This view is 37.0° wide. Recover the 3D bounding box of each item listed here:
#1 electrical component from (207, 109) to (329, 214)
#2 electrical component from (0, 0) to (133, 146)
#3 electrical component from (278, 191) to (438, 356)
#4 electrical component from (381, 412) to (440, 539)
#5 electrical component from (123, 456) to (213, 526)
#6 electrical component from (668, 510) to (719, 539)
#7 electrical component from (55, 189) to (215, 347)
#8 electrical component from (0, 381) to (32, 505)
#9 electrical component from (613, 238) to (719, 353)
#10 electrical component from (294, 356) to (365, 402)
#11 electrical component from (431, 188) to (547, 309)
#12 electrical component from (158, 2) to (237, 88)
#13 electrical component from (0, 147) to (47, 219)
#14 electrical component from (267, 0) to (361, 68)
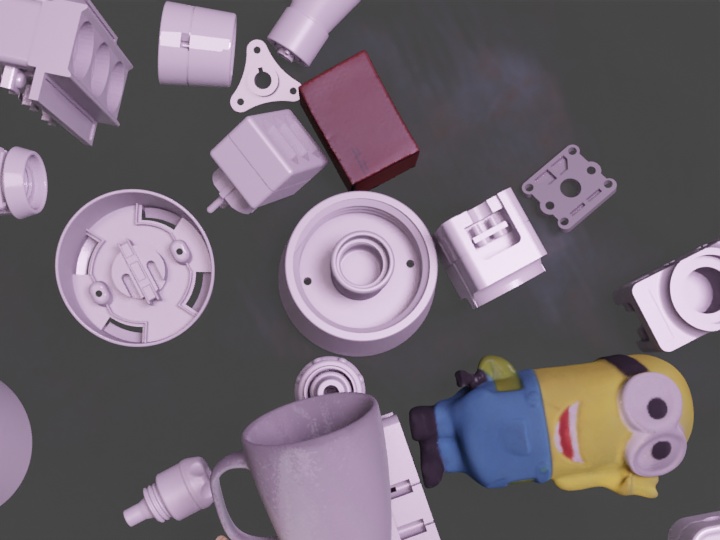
[{"bbox_3d":[-0.072,-0.063,0.716,0.077,0.066,0.047,-39,87,24],"label":"electrical component"},{"bbox_3d":[-0.193,-0.133,0.686,0.063,0.121,0.078,12,84,2],"label":"electrical component"},{"bbox_3d":[0.000,0.000,0.706,0.108,0.060,0.108,1,79,-4],"label":"electrical component"},{"bbox_3d":[0.011,0.145,0.703,0.056,0.050,0.089,-19,86,-4],"label":"electrical component"},{"bbox_3d":[-0.125,0.149,0.706,0.061,0.035,0.035,-27,86,-2],"label":"electrical component"},{"bbox_3d":[0.238,0.208,0.701,0.054,0.059,0.095,-10,85,-3],"label":"electrical component"},{"bbox_3d":[-0.143,0.001,0.703,0.099,0.064,0.099,0,85,-2],"label":"electrical component"},{"bbox_3d":[-0.271,0.110,0.701,0.099,0.064,0.099,-1,72,4],"label":"electrical component"},{"bbox_3d":[0.226,0.015,0.720,0.089,0.055,0.050,-26,86,-4],"label":"electrical component"},{"bbox_3d":[-0.019,0.080,0.702,0.048,0.062,0.048,0,84,-2],"label":"electrical component"},{"bbox_3d":[0.083,-0.011,0.700,0.050,0.089,0.055,-28,86,-4],"label":"electrical component"},{"bbox_3d":[-0.109,-0.150,0.724,0.047,0.055,0.055,5,84,-5],"label":"electrical component"},{"bbox_3d":[-0.242,-0.057,0.715,0.055,0.048,0.066,-2,85,5],"label":"electrical component"},{"bbox_3d":[-0.034,-0.172,0.736,0.044,0.044,0.065,33,89,1],"label":"electrical component"}]
